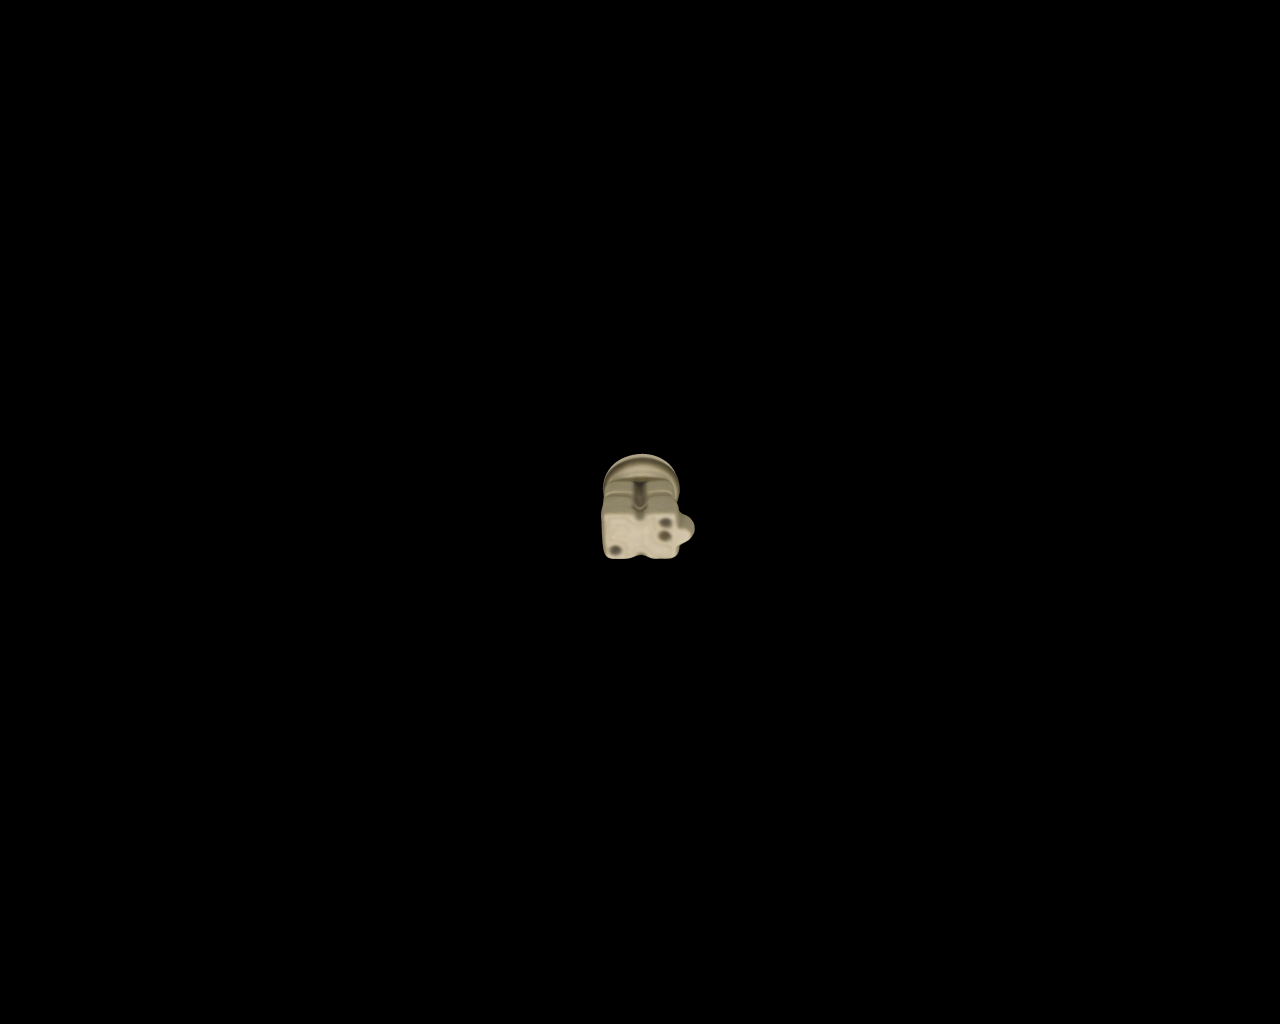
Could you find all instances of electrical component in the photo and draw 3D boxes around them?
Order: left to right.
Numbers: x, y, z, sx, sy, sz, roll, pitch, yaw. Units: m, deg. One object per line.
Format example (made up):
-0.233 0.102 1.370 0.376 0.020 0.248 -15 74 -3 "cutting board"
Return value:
0.001 -0.003 0.650 0.066 0.048 0.055 0 37 0 "electrical component"
